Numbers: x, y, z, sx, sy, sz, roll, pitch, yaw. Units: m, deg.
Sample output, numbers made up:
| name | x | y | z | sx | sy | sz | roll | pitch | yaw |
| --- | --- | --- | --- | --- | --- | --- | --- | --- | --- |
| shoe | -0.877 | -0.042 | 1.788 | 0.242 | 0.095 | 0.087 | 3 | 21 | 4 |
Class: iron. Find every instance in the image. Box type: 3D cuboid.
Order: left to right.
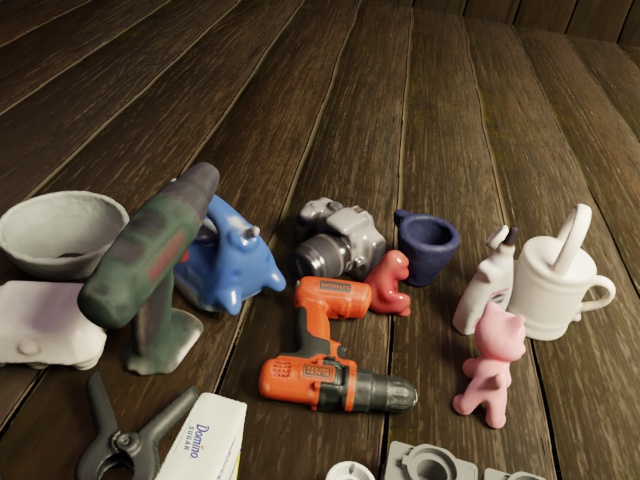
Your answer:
| name | x | y | z | sx | sy | sz | roll | pitch | yaw |
| --- | --- | --- | --- | --- | --- | --- | --- | --- | --- |
| iron | -0.162 | -0.014 | 0.798 | 0.119 | 0.141 | 0.257 | -26 | 49 | -38 |

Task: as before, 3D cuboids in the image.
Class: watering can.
| name | x | y | z | sx | sy | sz | roll | pitch | yaw |
| --- | --- | --- | --- | --- | --- | --- | --- | --- | --- |
| watering can | 0.317 | 0.036 | 0.793 | 0.173 | 0.194 | 0.101 | 9 | 36 | -1 |

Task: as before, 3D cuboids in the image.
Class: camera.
| name | x | y | z | sx | sy | sz | roll | pitch | yaw |
| --- | --- | --- | --- | --- | --- | --- | --- | --- | --- |
| camera | 0.008 | 0.003 | 0.847 | 0.142 | 0.101 | 0.137 | 34 | 43 | 30 |

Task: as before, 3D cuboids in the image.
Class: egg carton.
| name | x | y | z | sx | sy | sz | roll | pitch | yaw |
| --- | --- | --- | --- | --- | --- | --- | --- | --- | --- |
| egg carton | -0.323 | 0.102 | 0.668 | 0.150 | 0.069 | 0.107 | 3 | 37 | -9 |

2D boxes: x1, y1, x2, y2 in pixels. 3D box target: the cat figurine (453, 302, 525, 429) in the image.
| name | x | y | z | sx | sy | sz | roll | pitch | yaw |
| --- | --- | --- | --- | --- | --- | --- | --- | --- | --- |
| cat figurine | 0.214 | 0.141 | 0.694 | 0.067 | 0.118 | 0.128 | 17 | 37 | 11 |

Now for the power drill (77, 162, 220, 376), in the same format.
| name | x | y | z | sx | sy | sz | roll | pitch | yaw |
| --- | --- | --- | --- | --- | --- | --- | --- | --- | --- |
| power drill | -0.182 | 0.043 | 0.661 | 0.075 | 0.208 | 0.230 | 17 | 37 | 10 |

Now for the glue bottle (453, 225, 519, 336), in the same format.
| name | x | y | z | sx | sy | sz | roll | pitch | yaw |
| --- | --- | --- | --- | --- | --- | --- | --- | --- | --- |
| glue bottle | 0.233 | 0.052 | 0.771 | 0.078 | 0.173 | 0.037 | -16 | 43 | -30 |

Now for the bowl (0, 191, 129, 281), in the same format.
| name | x | y | z | sx | sy | sz | roll | pitch | yaw |
| --- | --- | --- | --- | --- | --- | --- | --- | --- | --- |
| bowl | -0.346 | 0.005 | 0.788 | 0.167 | 0.075 | 0.167 | 6 | 36 | -4 |

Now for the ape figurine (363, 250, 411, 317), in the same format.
| name | x | y | z | sx | sy | sz | roll | pitch | yaw |
| --- | --- | --- | --- | --- | --- | --- | --- | --- | --- |
| ape figurine | 0.099 | 0.056 | 0.805 | 0.076 | 0.092 | 0.078 | 11 | 36 | 3 |

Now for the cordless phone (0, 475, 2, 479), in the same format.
| name | x | y | z | sx | sy | sz | roll | pitch | yaw |
| --- | --- | --- | --- | --- | --- | --- | --- | --- | --- |
| cordless phone | -0.336 | 0.166 | 0.481 | 0.094 | 0.185 | 0.147 | -20 | 45 | -33 |

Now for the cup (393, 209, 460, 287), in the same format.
| name | x | y | z | sx | sy | sz | roll | pitch | yaw |
| --- | --- | --- | --- | --- | --- | --- | --- | --- | --- |
| cup | 0.145 | 0.015 | 0.867 | 0.092 | 0.095 | 0.117 | -19 | 45 | -33 |
